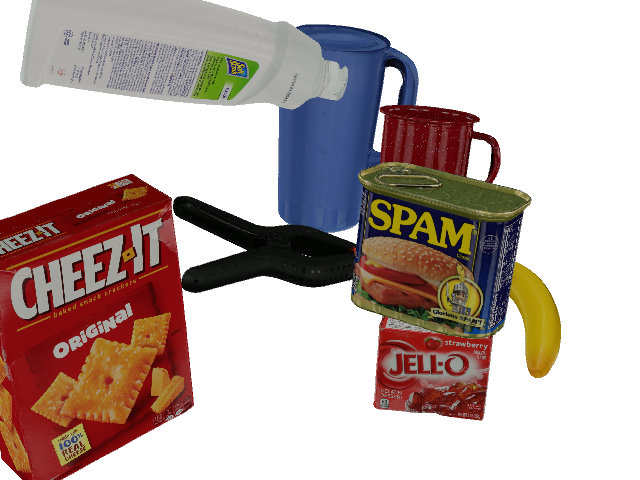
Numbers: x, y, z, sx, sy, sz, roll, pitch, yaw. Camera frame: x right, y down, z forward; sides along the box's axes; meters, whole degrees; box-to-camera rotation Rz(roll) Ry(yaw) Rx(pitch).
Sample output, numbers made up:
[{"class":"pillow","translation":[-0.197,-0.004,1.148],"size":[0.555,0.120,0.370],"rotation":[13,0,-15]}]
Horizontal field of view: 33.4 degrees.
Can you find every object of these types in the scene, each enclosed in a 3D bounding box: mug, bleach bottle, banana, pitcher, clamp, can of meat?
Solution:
[{"class":"mug","translation":[0.109,-0.077,0.992],"size":[0.117,0.081,0.093],"rotation":[9,15,14]},{"class":"bleach bottle","translation":[-0.103,-0.146,0.846],"size":[0.250,0.068,0.103],"rotation":[10,-31,-16]},{"class":"banana","translation":[0.214,0.071,1.133],"size":[0.069,0.037,0.198],"rotation":[-28,37,0]},{"class":"pitcher","translation":[0.019,-0.136,1.310],"size":[0.144,0.243,0.149],"rotation":[-9,27,-28]},{"class":"clamp","translation":[-0.051,0.016,1.088],"size":[0.210,0.036,0.164],"rotation":[10,29,-9]},{"class":"can of meat","translation":[0.070,0.006,0.652],"size":[0.102,0.084,0.057],"rotation":[17,23,27]}]

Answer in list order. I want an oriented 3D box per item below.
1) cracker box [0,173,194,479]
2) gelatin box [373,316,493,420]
[{"class":"cracker box","translation":[-0.192,0.075,0.872],"size":[0.163,0.214,0.072],"rotation":[-25,36,-35]},{"class":"gelatin box","translation":[0.089,0.101,0.847],"size":[0.089,0.073,0.030],"rotation":[6,22,8]}]
